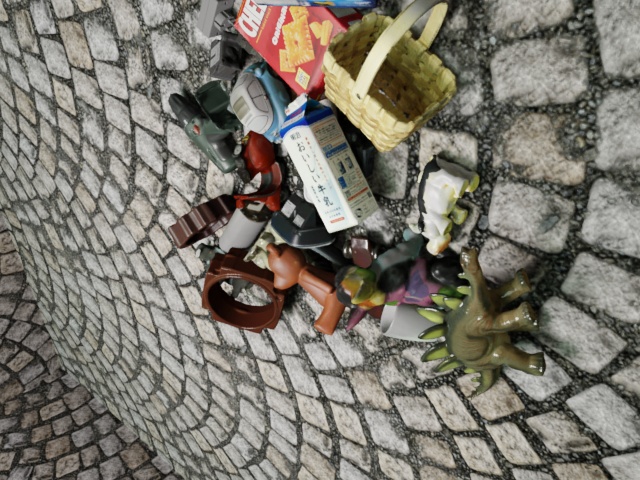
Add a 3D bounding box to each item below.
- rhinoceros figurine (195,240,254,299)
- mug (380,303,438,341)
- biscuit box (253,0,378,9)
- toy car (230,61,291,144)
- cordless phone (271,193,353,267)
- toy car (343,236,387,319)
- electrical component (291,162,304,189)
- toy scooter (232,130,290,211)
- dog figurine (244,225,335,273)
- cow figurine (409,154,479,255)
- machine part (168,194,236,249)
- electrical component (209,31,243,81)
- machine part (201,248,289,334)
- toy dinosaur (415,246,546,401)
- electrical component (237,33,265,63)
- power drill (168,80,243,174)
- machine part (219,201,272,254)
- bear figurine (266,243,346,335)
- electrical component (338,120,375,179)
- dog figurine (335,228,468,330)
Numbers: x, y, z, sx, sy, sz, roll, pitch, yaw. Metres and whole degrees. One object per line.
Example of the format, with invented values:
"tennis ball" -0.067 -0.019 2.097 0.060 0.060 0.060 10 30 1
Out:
"rhinoceros figurine" -0.260 0.074 1.435 0.191 0.073 0.112 31 136 26
"mug" 0.184 0.147 1.043 0.107 0.109 0.081 21 169 -9
"biscuit box" -0.010 -0.391 0.807 0.203 0.059 0.062 8 93 15
"toy car" -0.119 -0.263 1.036 0.109 0.103 0.161 -28 84 51
"cordless phone" -0.003 -0.003 1.125 0.184 0.088 0.147 37 -178 -34
"toy car" 0.107 0.076 1.092 0.089 0.053 0.201 9 126 41
"electrical component" -0.038 -0.163 1.065 0.045 0.078 0.102 12 129 16
"toy scooter" -0.136 -0.134 1.125 0.075 0.135 0.183 3 117 45
"dog figurine" -0.063 0.053 1.224 0.190 0.121 0.172 38 178 -8
"cow figurine" 0.195 -0.056 0.905 0.098 0.068 0.167 37 134 29
"machine part" -0.279 -0.047 1.302 0.179 0.179 0.056 -34 87 50
"electrical component" -0.193 -0.360 1.073 0.119 0.048 0.074 4 90 59
"machine part" -0.183 0.129 1.321 0.201 0.087 0.201 18 128 -1
"toy dinosaur" 0.271 0.168 0.909 0.199 0.105 0.470 -6 136 24
"electrical component" -0.123 -0.372 1.004 0.094 0.063 0.021 49 140 9
"power drill" -0.246 -0.261 1.167 0.232 0.086 0.207 53 150 -3
"machine part" -0.182 -0.029 1.286 0.079 0.079 0.243 49 139 8
"bear figurine" -0.034 0.091 1.081 0.196 0.132 0.120 25 176 0
"electrical component" 0.040 -0.162 0.995 0.134 0.058 0.114 23 132 33
"dog figurine" 0.135 0.087 0.946 0.192 0.219 0.108 35 139 24
